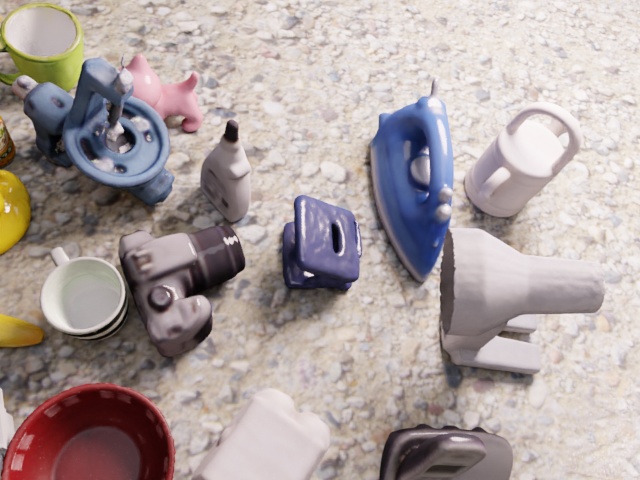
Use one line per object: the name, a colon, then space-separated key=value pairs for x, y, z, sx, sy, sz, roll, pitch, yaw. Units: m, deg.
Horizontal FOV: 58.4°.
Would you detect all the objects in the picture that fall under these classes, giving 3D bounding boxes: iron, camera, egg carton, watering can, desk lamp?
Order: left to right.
camera: x=-0.152 y=0.041 z=0.671 sx=0.137 sy=0.100 sz=0.143 roll=-22 pitch=72 yaw=-22
egg carton: x=-0.063 y=0.240 z=0.615 sx=0.107 sy=0.069 sz=0.150 roll=34 pitch=62 yaw=4
iron: x=0.147 y=-0.085 z=0.781 sx=0.119 sy=0.141 sz=0.258 roll=2 pitch=65 yaw=-12
desk lamp: x=0.215 y=0.074 z=0.681 sx=0.203 sy=0.213 sz=0.118 roll=9 pitch=63 yaw=-9
watering can: x=0.292 y=-0.125 z=0.806 sx=0.101 sy=0.194 sz=0.173 roll=27 pitch=62 yaw=1

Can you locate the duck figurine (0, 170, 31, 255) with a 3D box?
duck figurine: x=-0.384 y=-0.043 z=0.663 sx=0.077 sy=0.086 sz=0.104 roll=12 pitch=63 yaw=-8

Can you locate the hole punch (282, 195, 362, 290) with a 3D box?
hole punch: x=0.007 y=0.003 z=0.734 sx=0.101 sy=0.091 sz=0.108 roll=2 pitch=64 yaw=-12

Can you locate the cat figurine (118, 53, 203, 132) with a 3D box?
cat figurine: x=-0.219 y=-0.197 z=0.759 sx=0.128 sy=0.117 sz=0.067 roll=-14 pitch=69 yaw=-19

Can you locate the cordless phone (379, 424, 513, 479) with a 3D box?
cordless phone: x=0.150 y=0.238 z=0.602 sx=0.148 sy=0.185 sz=0.094 roll=3 pitch=64 yaw=-12

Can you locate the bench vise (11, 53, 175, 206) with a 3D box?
bench vise: x=-0.271 y=-0.136 z=0.660 sx=0.207 sy=0.219 sz=0.121 roll=14 pitch=62 yaw=-6

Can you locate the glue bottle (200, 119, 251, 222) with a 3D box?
glue bottle: x=-0.112 y=-0.091 z=0.703 sx=0.037 sy=0.173 sz=0.078 roll=-35 pitch=77 yaw=-25
